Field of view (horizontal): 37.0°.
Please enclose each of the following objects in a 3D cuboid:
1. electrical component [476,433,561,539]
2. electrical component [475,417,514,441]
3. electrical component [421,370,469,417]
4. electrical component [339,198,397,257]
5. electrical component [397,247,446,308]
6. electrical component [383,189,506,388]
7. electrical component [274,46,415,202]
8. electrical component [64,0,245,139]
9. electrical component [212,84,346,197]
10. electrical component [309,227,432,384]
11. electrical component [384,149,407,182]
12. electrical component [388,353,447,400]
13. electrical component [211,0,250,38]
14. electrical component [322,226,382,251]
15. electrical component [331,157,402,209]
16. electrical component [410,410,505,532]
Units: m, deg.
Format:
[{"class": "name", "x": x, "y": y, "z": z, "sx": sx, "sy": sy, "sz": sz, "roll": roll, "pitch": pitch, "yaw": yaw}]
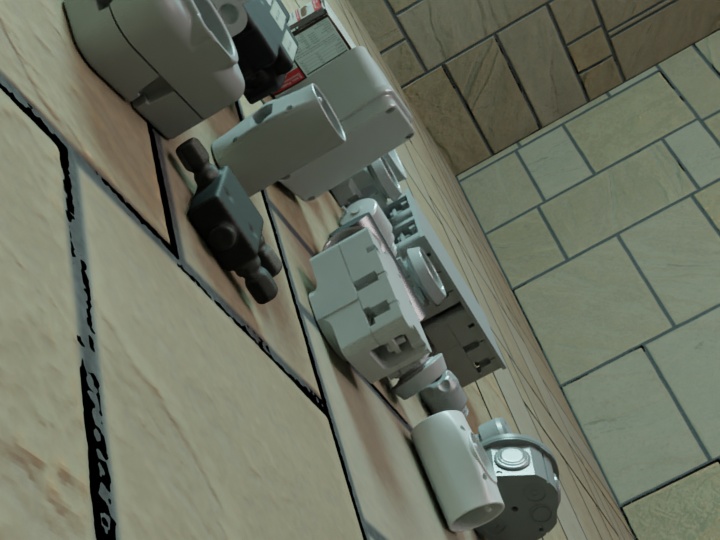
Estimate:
[{"class": "electrical component", "x": 0.122, "y": 0.177, "z": 0.867, "sx": 0.080, "sy": 0.080, "sz": 0.051, "roll": 57, "pitch": 15, "yaw": -22}, {"class": "electrical component", "x": 0.106, "y": 0.155, "z": 0.913, "sx": 0.045, "sy": 0.055, "sz": 0.045, "roll": 59, "pitch": 10, "yaw": -16}, {"class": "electrical component", "x": 0.078, "y": 0.119, "z": 0.938, "sx": 0.061, "sy": 0.035, "sz": 0.035, "roll": 61, "pitch": 9, "yaw": -19}, {"class": "electrical component", "x": 0.013, "y": -0.031, "z": 1.010, "sx": 0.078, "sy": 0.040, "sz": 0.040, "roll": 56, "pitch": 11, "yaw": -32}, {"class": "electrical component", "x": 0.042, "y": 0.015, "z": 0.977, "sx": 0.078, "sy": 0.057, "sz": 0.058, "roll": 62, "pitch": 9, "yaw": 7}, {"class": "electrical component", "x": 0.075, "y": 0.023, "z": 1.125, "sx": 0.186, "sy": 0.060, "sz": 0.105, "roll": 56, "pitch": 11, "yaw": -29}, {"class": "electrical component", "x": -0.021, "y": -0.111, "z": 0.839, "sx": 0.057, "sy": 0.113, "sz": 0.078, "roll": 61, "pitch": 9, "yaw": 19}, {"class": "electrical component", "x": -0.106, "y": -0.122, "z": 0.583, "sx": 0.095, "sy": 0.059, "sz": 0.053, "roll": 47, "pitch": 17, "yaw": -57}, {"class": "electrical component", "x": -0.053, "y": -0.090, "z": 0.715, "sx": 0.043, "sy": 0.077, "sz": 0.079, "roll": 57, "pitch": 10, "yaw": -22}, {"class": "electrical component", "x": 0.003, "y": 0.026, "z": 0.737, "sx": 0.050, "sy": 0.056, "sz": 0.089, "roll": 50, "pitch": 14, "yaw": -50}, {"class": "electrical component", "x": -0.001, "y": -0.132, "z": 1.168, "sx": 0.108, "sy": 0.060, "sz": 0.108, "roll": 58, "pitch": 9, "yaw": -16}, {"class": "electrical component", "x": 0.034, "y": 0.066, "z": 0.827, "sx": 0.055, "sy": 0.048, "sz": 0.066, "roll": 54, "pitch": 9, "yaw": 2}, {"class": "electrical component", "x": -0.106, "y": -0.161, "z": 0.669, "sx": 0.058, "sy": 0.078, "sz": 0.057, "roll": 59, "pitch": -11, "yaw": -14}, {"class": "electrical component", "x": 0.000, "y": 0.000, "z": 0.837, "sx": 0.066, "sy": 0.048, "sz": 0.055, "roll": -105, "pitch": 170, "yaw": -55}, {"class": "electrical component", "x": 0.005, "y": -0.085, "z": 1.078, "sx": 0.078, "sy": 0.057, "sz": 0.058, "roll": 57, "pitch": 10, "yaw": -23}, {"class": "electrical component", "x": 0.078, "y": 0.153, "z": 0.800, "sx": 0.079, "sy": 0.044, "sz": 0.077, "roll": 47, "pitch": 17, "yaw": -56}]
